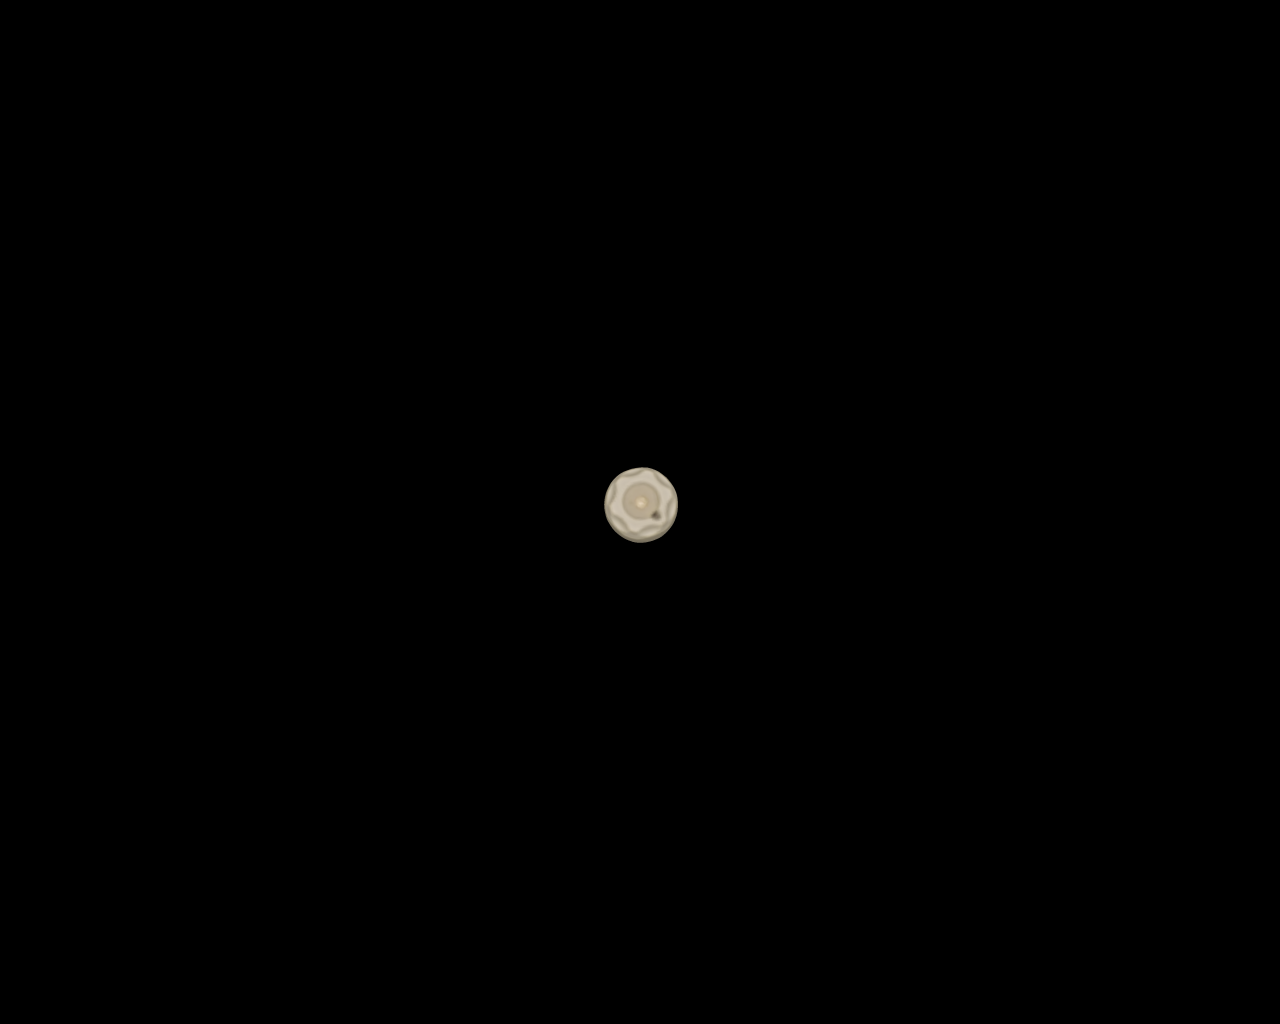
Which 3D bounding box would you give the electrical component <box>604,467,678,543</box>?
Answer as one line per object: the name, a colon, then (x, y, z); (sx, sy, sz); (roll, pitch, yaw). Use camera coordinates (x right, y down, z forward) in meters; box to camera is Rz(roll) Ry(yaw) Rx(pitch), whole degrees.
electrical component: (0.001, -0.003, 0.650); (0.043, 0.043, 0.062); (0, -7, 0)
